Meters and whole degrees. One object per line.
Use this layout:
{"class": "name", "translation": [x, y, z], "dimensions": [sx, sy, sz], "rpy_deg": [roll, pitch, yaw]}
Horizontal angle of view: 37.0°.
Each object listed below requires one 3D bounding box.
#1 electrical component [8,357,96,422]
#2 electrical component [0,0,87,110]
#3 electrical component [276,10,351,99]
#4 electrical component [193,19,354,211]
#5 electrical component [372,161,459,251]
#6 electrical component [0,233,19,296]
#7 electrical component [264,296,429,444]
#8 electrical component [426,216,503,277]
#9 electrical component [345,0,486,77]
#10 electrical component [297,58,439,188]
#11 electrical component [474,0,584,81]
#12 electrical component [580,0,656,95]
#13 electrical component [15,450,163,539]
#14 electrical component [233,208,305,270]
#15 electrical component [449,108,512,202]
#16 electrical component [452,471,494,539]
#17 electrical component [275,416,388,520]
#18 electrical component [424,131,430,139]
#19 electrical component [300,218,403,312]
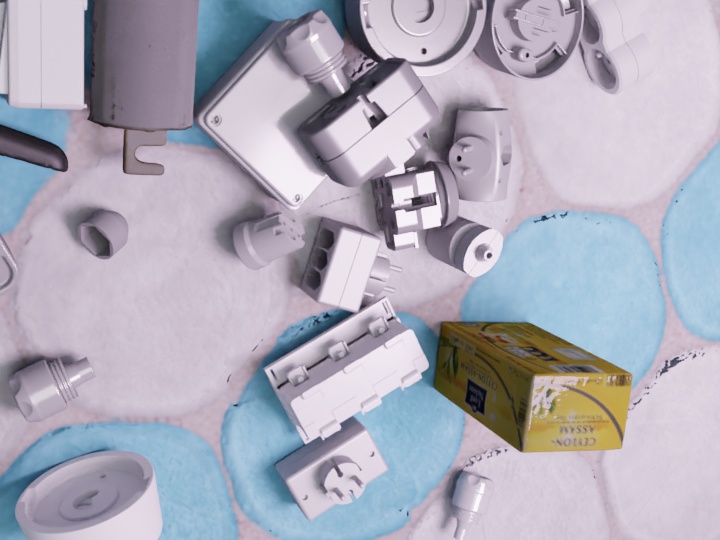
{"class": "electrical component", "translation": [-0.238, 0.089, 0.838], "dimensions": [0.062, 0.043, 0.043], "rpy_deg": [-26, 110, -15]}
{"class": "electrical component", "translation": [-0.231, -0.165, 0.772], "dimensions": [0.061, 0.062, 0.096], "rpy_deg": [-1, 102, -20]}
{"class": "electrical component", "translation": [-0.030, -0.157, 0.797], "dimensions": [0.043, 0.043, 0.062], "rpy_deg": [-38, 113, -9]}
{"class": "electrical component", "translation": [-0.059, -0.122, 0.850], "dimensions": [0.109, 0.056, 0.108], "rpy_deg": [44, 85, -23]}
{"class": "electrical component", "translation": [0.047, -0.060, 0.904], "dimensions": [0.057, 0.058, 0.078], "rpy_deg": [-12, 102, -16]}
{"class": "electrical component", "translation": [-0.285, -0.026, 0.754], "dimensions": [0.054, 0.059, 0.095], "rpy_deg": [-31, 118, -13]}
{"class": "electrical component", "translation": [-0.008, 0.089, 0.913], "dimensions": [0.121, 0.063, 0.078], "rpy_deg": [-31, 111, -12]}
{"class": "electrical component", "translation": [0.092, -0.020, 0.916], "dimensions": [0.043, 0.081, 0.043], "rpy_deg": [-5, 104, -20]}
{"class": "electrical component", "translation": [0.040, -0.211, 0.864], "dimensions": [0.108, 0.060, 0.108], "rpy_deg": [-5, 104, -20]}
{"class": "electrical component", "translation": [0.009, -0.109, 0.816], "dimensions": [0.095, 0.054, 0.059], "rpy_deg": [-40, 112, -8]}
{"class": "electrical component", "translation": [0.141, -0.209, 0.901], "dimensions": [0.099, 0.064, 0.099], "rpy_deg": [-5, 104, -20]}
{"class": "electrical component", "translation": [0.225, -0.230, 0.934], "dimensions": [0.074, 0.052, 0.138], "rpy_deg": [-31, 111, -12]}
{"class": "electrical component", "translation": [-0.207, 0.196, 0.842], "dimensions": [0.108, 0.108, 0.060], "rpy_deg": [-18, 114, -16]}
{"class": "electrical component", "translation": [-0.073, -0.026, 0.866], "dimensions": [0.046, 0.040, 0.040], "rpy_deg": [-21, 114, 24]}
{"class": "electrical component", "translation": [0.099, -0.096, 0.907], "dimensions": [0.043, 0.079, 0.077], "rpy_deg": [5, 104, 21]}
{"class": "electrical component", "translation": [0.101, 0.220, 0.997], "dimensions": [0.035, 0.035, 0.061], "rpy_deg": [19, 87, -23]}
{"class": "electrical component", "translation": [-0.019, 0.176, 0.923], "dimensions": [0.083, 0.076, 0.047], "rpy_deg": [-31, 111, -12]}
{"class": "electrical component", "translation": [0.035, -0.127, 0.894], "dimensions": [0.040, 0.040, 0.046], "rpy_deg": [-28, 117, -13]}
{"class": "electrical component", "translation": [0.000, 0.000, 0.905], "dimensions": [0.077, 0.047, 0.065], "rpy_deg": [15, 97, -24]}
